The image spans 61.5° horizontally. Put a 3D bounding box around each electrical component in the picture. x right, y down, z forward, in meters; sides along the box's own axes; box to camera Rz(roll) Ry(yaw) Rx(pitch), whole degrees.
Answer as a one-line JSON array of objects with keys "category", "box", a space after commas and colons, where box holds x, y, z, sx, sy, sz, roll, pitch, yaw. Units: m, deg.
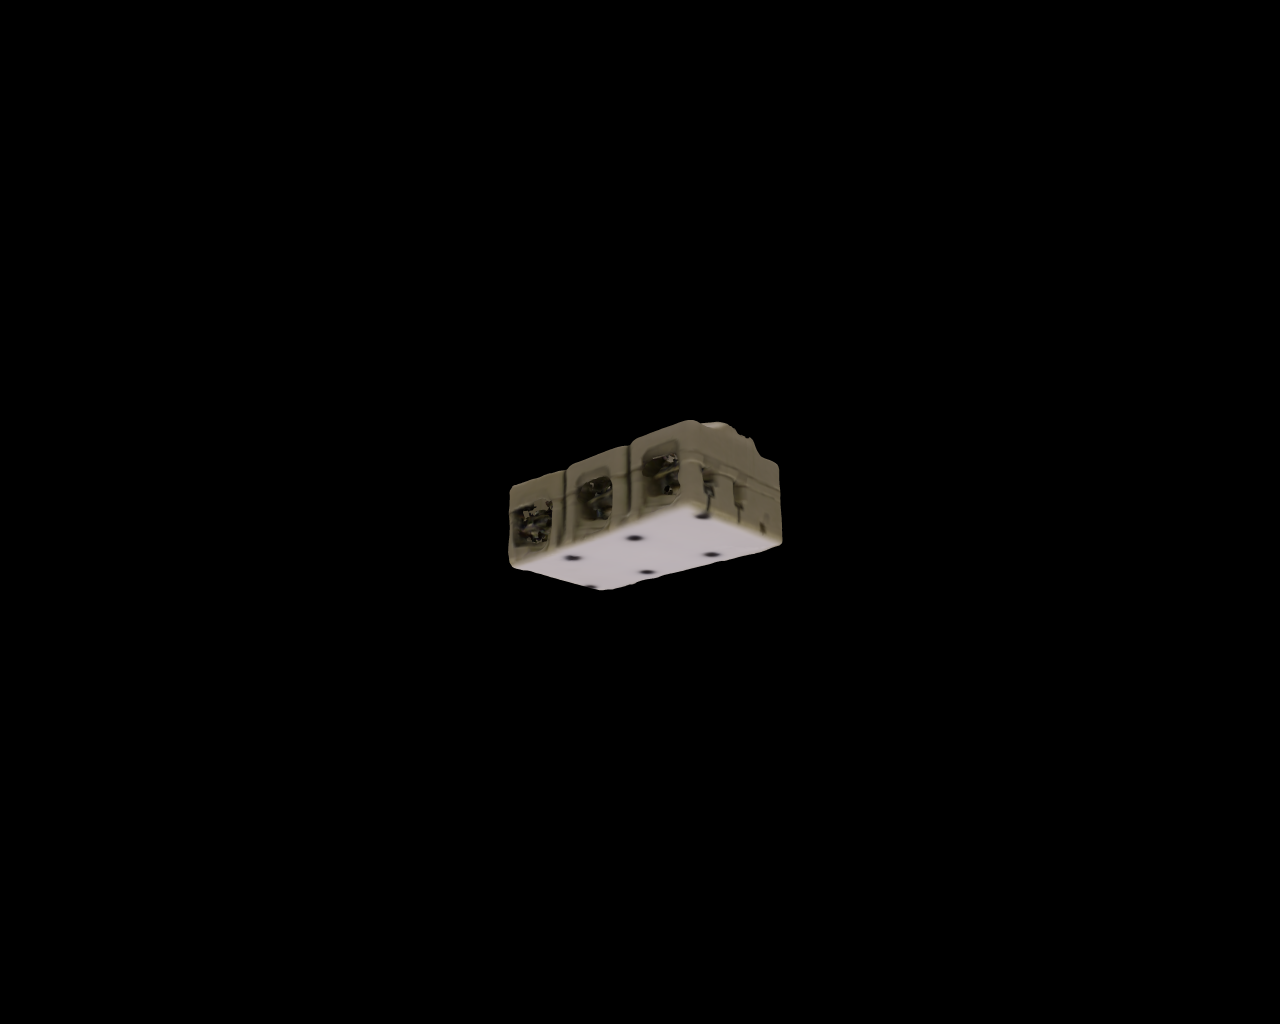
[{"category": "electrical component", "box": [0.001, -0.003, 0.650, 0.150, 0.062, 0.089, -17, -27, 38]}]
